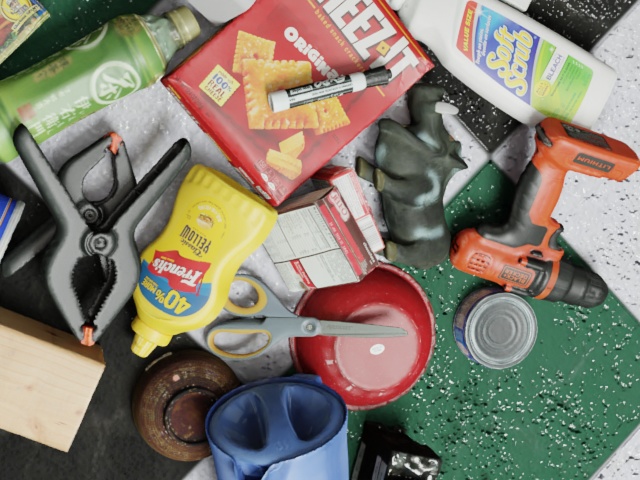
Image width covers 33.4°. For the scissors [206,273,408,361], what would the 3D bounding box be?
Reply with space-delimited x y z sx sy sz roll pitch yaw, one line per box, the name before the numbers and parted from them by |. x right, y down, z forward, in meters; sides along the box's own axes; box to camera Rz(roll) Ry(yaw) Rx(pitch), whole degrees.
scissors | -0.020 0.068 1.060 0.202 0.016 0.096 -13 89 11

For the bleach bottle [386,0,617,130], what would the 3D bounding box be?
bleach bottle | 0.173 -0.190 1.088 0.250 0.068 0.102 26 96 -13

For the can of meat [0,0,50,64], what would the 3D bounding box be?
can of meat | -0.309 -0.202 0.969 0.102 0.057 0.084 -45 108 -4

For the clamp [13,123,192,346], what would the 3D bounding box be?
clamp | -0.199 -0.006 0.994 0.164 0.036 0.210 -4 106 -24

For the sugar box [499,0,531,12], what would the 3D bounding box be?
sugar box | 0.203 -0.331 1.086 0.093 0.048 0.176 26 94 -16

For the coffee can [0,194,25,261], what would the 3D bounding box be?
coffee can | -0.351 -0.015 0.958 0.140 0.103 0.103 24 91 -16

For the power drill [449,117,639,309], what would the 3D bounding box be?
power drill | 0.249 -0.021 1.099 0.184 0.057 0.188 17 117 -16

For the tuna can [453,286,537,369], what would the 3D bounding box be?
tuna can | 0.188 0.094 1.142 0.086 0.034 0.086 -2 97 -14

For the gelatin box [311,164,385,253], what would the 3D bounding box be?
gelatin box | 0.027 -0.030 1.066 0.030 0.073 0.089 -25 102 -11

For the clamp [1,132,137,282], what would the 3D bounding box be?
clamp | -0.216 -0.017 1.026 0.120 0.039 0.171 28 92 -27

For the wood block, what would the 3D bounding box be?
wood block | -0.314 0.109 0.990 0.206 0.091 0.090 24 91 -15

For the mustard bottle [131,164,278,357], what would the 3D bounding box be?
mustard bottle | -0.128 0.029 1.031 0.096 0.058 0.192 34 97 16

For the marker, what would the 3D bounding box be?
marker | 0.011 -0.143 1.001 0.121 0.020 0.020 -16 101 -13

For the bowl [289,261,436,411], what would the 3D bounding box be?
bowl | 0.052 0.104 1.099 0.162 0.055 0.162 -2 98 -13

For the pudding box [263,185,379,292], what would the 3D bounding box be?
pudding box | -0.007 0.001 1.041 0.039 0.114 0.090 -39 106 -38

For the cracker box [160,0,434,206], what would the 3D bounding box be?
cracker box | -0.021 -0.162 1.037 0.213 0.072 0.164 -42 105 -6

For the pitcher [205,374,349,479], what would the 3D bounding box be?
pitcher | -0.027 0.260 1.049 0.149 0.145 0.243 -18 120 -24
